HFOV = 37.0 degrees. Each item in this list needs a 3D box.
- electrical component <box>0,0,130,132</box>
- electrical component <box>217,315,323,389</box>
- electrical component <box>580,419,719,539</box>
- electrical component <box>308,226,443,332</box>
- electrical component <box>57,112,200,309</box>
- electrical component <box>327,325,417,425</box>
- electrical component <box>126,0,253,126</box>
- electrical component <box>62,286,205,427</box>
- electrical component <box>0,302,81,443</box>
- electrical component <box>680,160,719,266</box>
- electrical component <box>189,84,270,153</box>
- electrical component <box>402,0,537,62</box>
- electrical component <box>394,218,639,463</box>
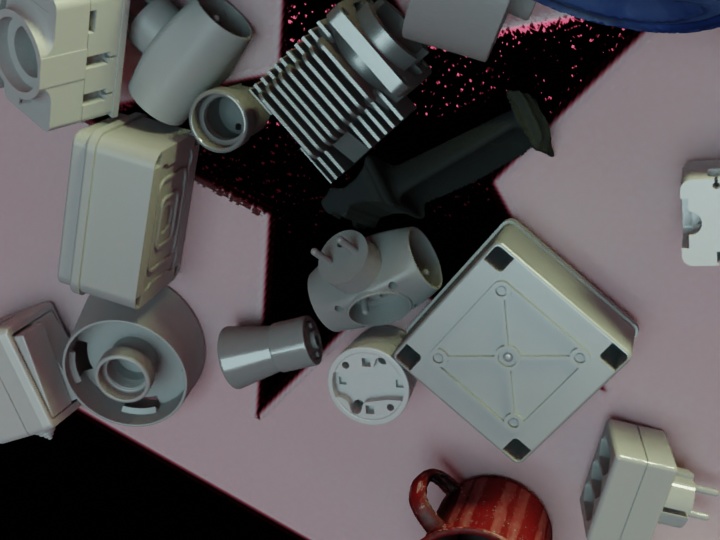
[{"bbox_3d":[-0.192,-0.189,0.640,0.105,0.060,0.186,38,132,26],"label":"electrical component"},{"bbox_3d":[-0.059,0.054,0.734,0.065,0.044,0.044,-14,104,17],"label":"electrical component"},{"bbox_3d":[0.187,0.141,0.681,0.077,0.047,0.065,13,112,0],"label":"electrical component"},{"bbox_3d":[0.000,0.000,0.680,0.077,0.079,0.044,-24,55,24],"label":"electrical component"},{"bbox_3d":[-0.153,-0.041,0.711,0.057,0.078,0.113,17,113,9],"label":"electrical component"},{"bbox_3d":[0.012,0.068,0.712,0.055,0.047,0.055,6,110,16],"label":"electrical component"},{"bbox_3d":[-0.121,-0.146,0.682,0.079,0.044,0.077,44,115,-1],"label":"electrical component"},{"bbox_3d":[-0.162,0.060,0.770,0.099,0.064,0.099,3,119,6],"label":"electrical component"},{"bbox_3d":[-0.241,0.080,0.790,0.061,0.061,0.096,-18,102,22],"label":"electrical component"},{"bbox_3d":[0.227,-0.035,0.601,0.089,0.055,0.050,-1,108,18],"label":"electrical component"},{"bbox_3d":[-0.081,-0.099,0.685,0.040,0.046,0.040,6,110,16],"label":"electrical component"},{"bbox_3d":[0.072,-0.165,0.582,0.060,0.108,0.108,23,114,3],"label":"electrical component"},{"bbox_3d":[0.097,0.044,0.671,0.109,0.056,0.108,41,116,1],"label":"electrical component"}]
